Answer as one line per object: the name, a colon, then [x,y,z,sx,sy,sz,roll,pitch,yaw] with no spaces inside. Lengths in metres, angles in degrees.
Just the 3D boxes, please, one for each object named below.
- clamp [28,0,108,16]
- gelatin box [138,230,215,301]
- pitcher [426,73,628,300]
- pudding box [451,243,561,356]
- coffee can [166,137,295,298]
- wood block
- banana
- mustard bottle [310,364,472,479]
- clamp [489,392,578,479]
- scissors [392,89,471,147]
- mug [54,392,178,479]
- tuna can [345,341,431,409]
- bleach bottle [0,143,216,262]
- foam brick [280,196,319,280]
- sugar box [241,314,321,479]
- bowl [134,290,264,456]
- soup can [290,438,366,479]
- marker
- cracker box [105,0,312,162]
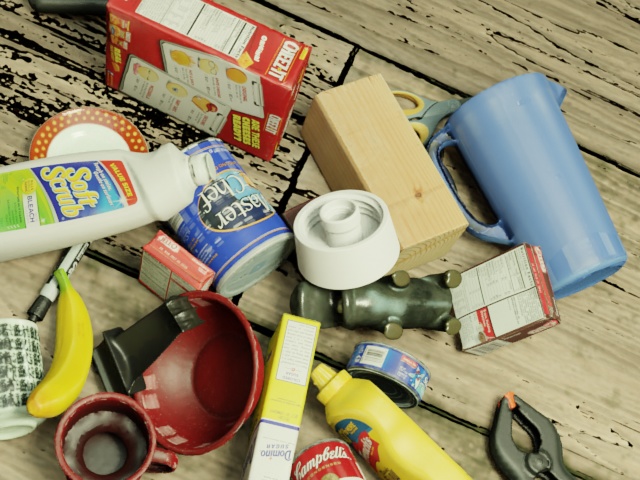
clamp: [-0.227,-0.284,1.270,0.210,0.036,0.164,35,64,5]
gelatin box: [-0.150,0.037,1.107,0.073,0.089,0.030,37,61,6]
pitcher: [0.240,-0.055,1.222,0.144,0.149,0.243,-5,66,-49]
pudding box: [0.198,0.065,1.159,0.039,0.114,0.090,16,55,-47]
coffee can: [-0.105,-0.024,1.138,0.102,0.103,0.140,-32,75,-24]
wood block: [0.069,-0.072,1.207,0.090,0.090,0.206,-21,71,-22]
banana: [-0.252,0.114,1.042,0.037,0.069,0.198,-31,34,16]
mustard bottle: [0.063,0.198,1.075,0.192,0.096,0.058,45,66,10]
clamp: [0.219,0.246,1.119,0.120,0.039,0.171,-19,64,-25]
scissors: [0.156,-0.145,1.302,0.201,0.016,0.096,1,67,-12]
mug: [-0.194,0.204,1.023,0.117,0.082,0.093,10,63,-8]
tuna can: [0.070,0.141,1.109,0.086,0.086,0.033,26,64,0]
bleach bottle: [-0.229,-0.052,1.088,0.251,0.068,0.102,-14,72,9]
foam brick: [-0.008,0.001,1.176,0.051,0.053,0.078,-26,73,-22]
sugar box: [-0.043,0.172,1.065,0.048,0.093,0.176,16,62,-4]
bowl: [-0.110,0.133,1.062,0.055,0.162,0.162,17,51,-55]
soup can: [0.018,0.252,1.033,0.068,0.068,0.102,-12,39,-18]
marker: [-0.271,0.036,1.120,0.020,0.020,0.121,27,63,1]
cracker box: [-0.128,-0.192,1.178,0.213,0.164,0.072,24,64,0]
